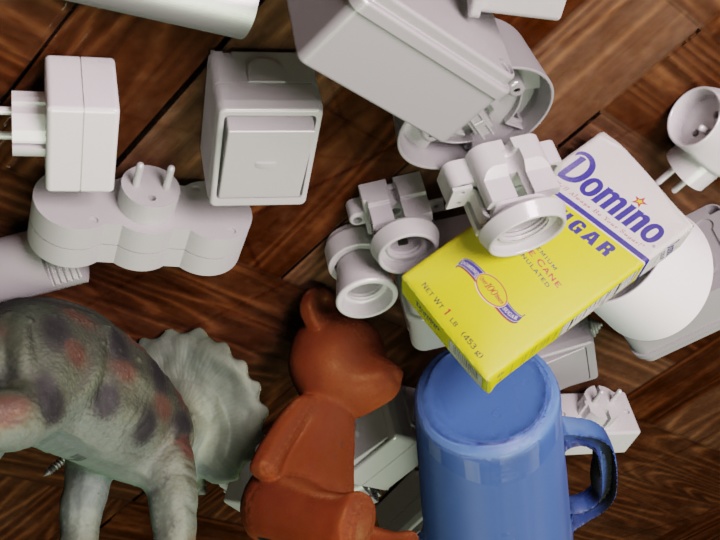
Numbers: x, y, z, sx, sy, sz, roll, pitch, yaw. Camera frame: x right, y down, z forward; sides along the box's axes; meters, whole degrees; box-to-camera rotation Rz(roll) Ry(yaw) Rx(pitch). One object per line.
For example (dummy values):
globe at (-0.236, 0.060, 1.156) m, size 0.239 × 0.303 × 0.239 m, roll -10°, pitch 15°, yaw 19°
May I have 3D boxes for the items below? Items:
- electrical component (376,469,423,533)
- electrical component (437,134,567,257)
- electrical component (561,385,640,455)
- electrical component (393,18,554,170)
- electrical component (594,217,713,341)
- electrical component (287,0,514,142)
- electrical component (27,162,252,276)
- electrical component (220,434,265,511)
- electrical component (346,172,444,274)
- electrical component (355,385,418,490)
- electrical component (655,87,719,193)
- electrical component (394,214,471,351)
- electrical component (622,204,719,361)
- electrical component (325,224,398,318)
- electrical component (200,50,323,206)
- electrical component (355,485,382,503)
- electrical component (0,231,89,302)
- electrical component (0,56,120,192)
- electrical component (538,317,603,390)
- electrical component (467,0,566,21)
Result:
electrical component at (0.068, 0.247, 1.094) m, size 0.062 × 0.061 × 0.096 m, roll 12°, pitch 135°, yaw -29°
electrical component at (0.095, -0.045, 0.679) m, size 0.078 × 0.057 × 0.058 m, roll -13°, pitch 156°, yaw -15°
electrical component at (0.221, 0.134, 1.012) m, size 0.083 × 0.047 × 0.075 m, roll 1°, pitch 140°, yaw -18°
electrical component at (0.066, -0.104, 0.655) m, size 0.099 × 0.064 × 0.099 m, roll -9°, pitch 142°, yaw -7°
electrical component at (0.203, -0.005, 0.793) m, size 0.064 × 0.099 × 0.099 m, roll 30°, pitch 125°, yaw -34°
electrical component at (0.017, -0.138, 0.562) m, size 0.109 × 0.108 × 0.056 m, roll 23°, pitch 131°, yaw -38°
electrical component at (-0.135, -0.041, 0.680) m, size 0.138 × 0.052 × 0.073 m, roll 4°, pitch 139°, yaw -21°
electrical component at (-0.101, 0.185, 0.968) m, size 0.077 × 0.065 × 0.047 m, roll 1°, pitch 151°, yaw 31°
electrical component at (0.028, -0.031, 0.740) m, size 0.066 × 0.055 × 0.048 m, roll -13°, pitch 142°, yaw -2°
electrical component at (0.022, 0.142, 0.949) m, size 0.061 × 0.061 × 0.096 m, roll 19°, pitch 132°, yaw -35°
electrical component at (0.243, -0.082, 0.753) m, size 0.077 × 0.043 × 0.079 m, roll 19°, pitch 132°, yaw -35°
electrical component at (0.083, 0.003, 0.783) m, size 0.113 × 0.078 × 0.057 m, roll -12°, pitch 145°, yaw -2°
electrical component at (0.252, 0.012, 0.845) m, size 0.113 × 0.078 × 0.057 m, roll -28°, pitch 137°, yaw 18°
electrical component at (0.000, 0.000, 0.771) m, size 0.045 × 0.055 × 0.045 m, roll -9°, pitch 142°, yaw -7°
electrical component at (-0.061, -0.077, 0.651) m, size 0.062 × 0.061 × 0.096 m, roll -2°, pitch 140°, yaw -15°
electrical component at (-0.021, 0.200, 1.012) m, size 0.057 × 0.058 × 0.078 m, roll -25°, pitch 142°, yaw 10°
electrical component at (-0.213, -0.005, 0.708) m, size 0.081 × 0.043 × 0.043 m, roll -15°, pitch 142°, yaw 1°
electrical component at (-0.180, -0.084, 0.618) m, size 0.077 × 0.047 × 0.065 m, roll -1°, pitch 140°, yaw -18°
electrical component at (0.159, 0.066, 0.897) m, size 0.096 × 0.061 × 0.061 m, roll -17°, pitch 142°, yaw 4°
electrical component at (0.084, -0.184, 0.535) m, size 0.048 × 0.099 × 0.099 m, roll 6°, pitch 139°, yaw -5°
